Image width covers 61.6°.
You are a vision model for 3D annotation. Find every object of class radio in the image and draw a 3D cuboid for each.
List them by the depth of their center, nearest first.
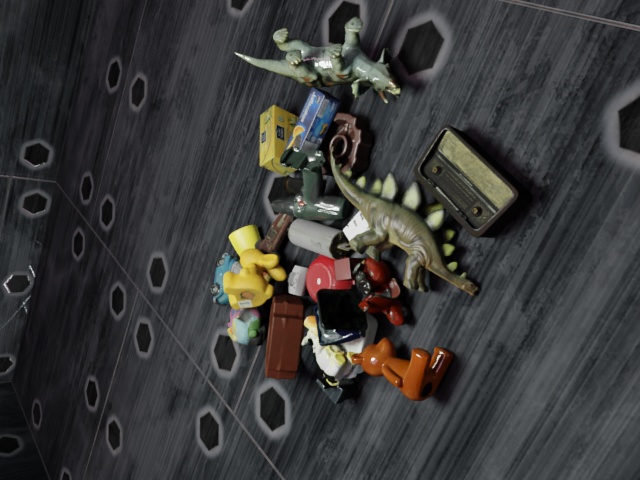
[{"bbox_3d":[0.305,-0.117,1.104,0.131,0.073,0.230,-54,53,28],"label":"radio"}]

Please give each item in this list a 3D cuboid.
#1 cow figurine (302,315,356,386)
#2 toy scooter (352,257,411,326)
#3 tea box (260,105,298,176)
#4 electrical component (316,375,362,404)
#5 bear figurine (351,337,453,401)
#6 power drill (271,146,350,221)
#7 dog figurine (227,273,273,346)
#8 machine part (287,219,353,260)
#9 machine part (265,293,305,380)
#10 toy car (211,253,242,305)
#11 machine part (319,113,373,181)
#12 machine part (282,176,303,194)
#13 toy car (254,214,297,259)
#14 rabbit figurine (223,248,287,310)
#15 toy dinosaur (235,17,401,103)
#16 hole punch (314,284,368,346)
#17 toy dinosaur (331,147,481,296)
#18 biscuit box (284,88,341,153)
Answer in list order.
[{"bbox_3d":[0.011,0.264,1.297,0.167,0.068,0.098,49,127,36],"label":"cow figurine"},{"bbox_3d":[0.126,0.115,1.227,0.075,0.135,0.184,-47,56,34],"label":"toy scooter"},{"bbox_3d":[-0.110,-0.274,1.491,0.068,0.098,0.169,-23,61,42],"label":"tea box"},{"bbox_3d":[0.037,0.359,1.314,0.075,0.119,0.047,39,114,37],"label":"electrical component"},{"bbox_3d":[0.174,0.264,1.189,0.196,0.120,0.131,31,105,47],"label":"bear figurine"},{"bbox_3d":[-0.044,-0.132,1.366,0.232,0.086,0.207,12,134,23],"label":"power drill"},{"bbox_3d":[-0.189,0.173,1.539,0.192,0.108,0.219,-143,68,-75],"label":"dog figurine"},{"bbox_3d":[-0.003,-0.004,1.398,0.243,0.079,0.079,21,102,46],"label":"machine part"},{"bbox_3d":[-0.092,0.250,1.408,0.201,0.087,0.201,-151,66,-83],"label":"machine part"},{"bbox_3d":[-0.264,0.124,1.651,0.103,0.109,0.161,3,77,23],"label":"toy car"},{"bbox_3d":[0.057,-0.237,1.372,0.179,0.056,0.179,-5,83,46],"label":"machine part"},{"bbox_3d":[-0.046,-0.143,1.484,0.139,0.039,0.084,16,107,42],"label":"machine part"},{"bbox_3d":[-0.121,-0.026,1.529,0.089,0.053,0.202,42,109,41],"label":"toy car"},{"bbox_3d":[-0.180,0.085,1.461,0.162,0.121,0.173,-15,42,10],"label":"rabbit figurine"},{"bbox_3d":[0.013,-0.415,1.288,0.405,0.192,0.131,9,70,25],"label":"toy dinosaur"},{"bbox_3d":[0.044,0.180,1.247,0.092,0.116,0.142,107,160,-46],"label":"hole punch"},{"bbox_3d":[0.164,-0.039,1.197,0.472,0.105,0.198,37,97,22],"label":"toy dinosaur"},{"bbox_3d":[-0.024,-0.284,1.379,0.063,0.059,0.202,45,118,40],"label":"biscuit box"}]
